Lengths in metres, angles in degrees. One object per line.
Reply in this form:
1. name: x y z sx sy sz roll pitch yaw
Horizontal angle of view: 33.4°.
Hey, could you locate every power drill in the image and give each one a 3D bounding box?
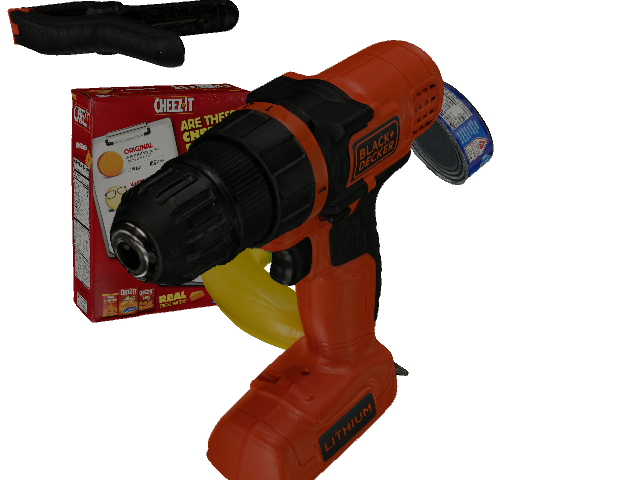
1. power drill: -0.013 0.022 0.463 0.057 0.188 0.184 26 41 29

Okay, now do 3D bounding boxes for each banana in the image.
1. banana: -0.038 0.025 0.664 0.069 0.037 0.198 -4 17 -10

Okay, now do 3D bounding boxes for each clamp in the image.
1. clamp: -0.148 -0.161 0.801 0.172 0.039 0.120 11 23 23

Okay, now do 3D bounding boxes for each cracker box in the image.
1. cracker box: -0.153 -0.040 1.027 0.163 0.214 0.072 -7 19 -30

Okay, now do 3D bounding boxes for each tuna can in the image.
1. tuna can: 0.101 -0.089 0.873 0.033 0.086 0.086 -39 10 -13
